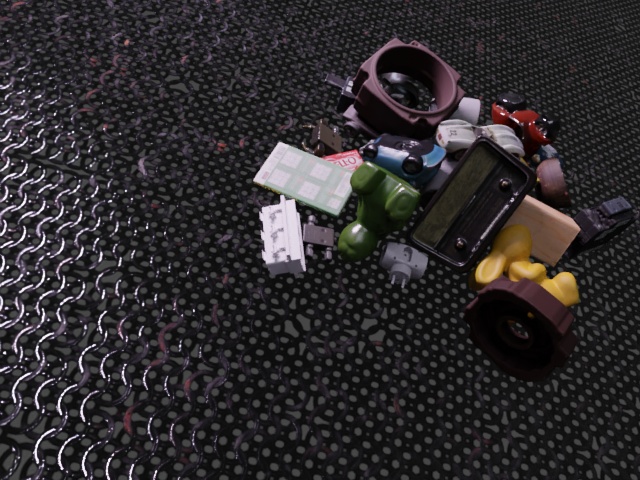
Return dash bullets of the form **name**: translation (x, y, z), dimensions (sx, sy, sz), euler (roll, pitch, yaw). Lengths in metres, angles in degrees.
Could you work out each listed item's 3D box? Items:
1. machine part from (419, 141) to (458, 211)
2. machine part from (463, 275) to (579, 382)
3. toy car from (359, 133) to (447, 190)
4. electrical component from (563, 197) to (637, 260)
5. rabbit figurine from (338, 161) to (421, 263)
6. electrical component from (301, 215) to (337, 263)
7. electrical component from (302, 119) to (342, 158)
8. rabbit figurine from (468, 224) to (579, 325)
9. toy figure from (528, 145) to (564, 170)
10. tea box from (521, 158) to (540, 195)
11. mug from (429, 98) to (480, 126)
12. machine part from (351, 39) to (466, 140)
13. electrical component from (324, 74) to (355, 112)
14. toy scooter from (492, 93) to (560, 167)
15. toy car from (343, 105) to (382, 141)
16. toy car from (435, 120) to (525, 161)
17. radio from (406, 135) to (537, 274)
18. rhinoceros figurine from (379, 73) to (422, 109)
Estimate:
- **machine part**: translation (0.256, -0.132, 1.097), dimensions (0.079, 0.079, 0.243), euler (22, 52, 1)
- **machine part**: translation (0.322, 0.141, 0.869), dimensions (0.179, 0.179, 0.056), euler (44, 54, 16)
- **toy car**: translation (0.158, -0.141, 1.047), dimensions (0.162, 0.102, 0.109), euler (14, 35, 23)
- **electrical component**: translation (0.554, -0.028, 1.071), dimensions (0.115, 0.134, 0.058), euler (-15, 61, -26)
- **rabbit figurine**: translation (0.088, -0.041, 0.954), dimensions (0.121, 0.170, 0.159), euler (36, 13, 8)
- **electrical component**: translation (-0.002, -0.003, 0.969), dimensions (0.063, 0.021, 0.094), euler (9, 53, -10)
- **electrical component**: translation (0.004, -0.202, 1.101), dimensions (0.078, 0.045, 0.102), euler (25, 50, -34)
- **rabbit figurine**: translation (0.351, 0.060, 0.965), dimensions (0.162, 0.122, 0.173), euler (-12, 78, 2)
- **toy figure**: translation (0.490, -0.210, 1.232), dimensions (0.154, 0.058, 0.064), euler (54, 17, 23)
- **tea box**: translation (0.375, -0.160, 1.156), dimensions (0.098, 0.068, 0.170), euler (-16, 60, -24)
- **mug**: translation (0.298, -0.274, 1.215), dimensions (0.107, 0.080, 0.109), euler (12, 58, 6)
- **machine part**: translation (0.184, -0.310, 1.120), dimensions (0.201, 0.087, 0.201), euler (40, 62, 8)
- **electrical component**: translation (0.064, -0.322, 1.197), dimensions (0.119, 0.047, 0.075), euler (18, 52, -2)
- **toy scooter**: translation (0.440, -0.233, 1.181), dimensions (0.075, 0.135, 0.184), euler (-15, 42, -19)
- **toy car**: translation (0.138, -0.214, 1.138), dimensions (0.202, 0.053, 0.089), euler (33, 64, 4)
- **toy car**: translation (0.327, -0.199, 1.085), dimensions (0.202, 0.056, 0.073), euler (1, 57, -20)
- **radio**: translation (0.272, -0.059, 0.969), dimensions (0.131, 0.229, 0.073), euler (36, 12, 7)
- **rhinoceros figurine**: translation (0.180, -0.357, 1.238), dimensions (0.112, 0.073, 0.190), euler (4, 55, -15)
